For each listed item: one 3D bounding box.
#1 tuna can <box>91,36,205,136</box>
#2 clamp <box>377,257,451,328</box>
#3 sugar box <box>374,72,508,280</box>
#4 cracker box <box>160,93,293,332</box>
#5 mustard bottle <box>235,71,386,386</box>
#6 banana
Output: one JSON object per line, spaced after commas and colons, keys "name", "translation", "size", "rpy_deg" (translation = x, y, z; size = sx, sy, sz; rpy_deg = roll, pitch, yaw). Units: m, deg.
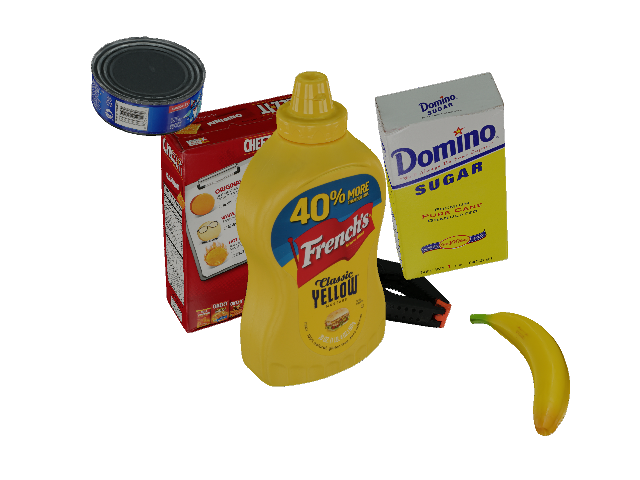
{"name": "tuna can", "translation": [-0.132, -0.118, 0.816], "size": [0.086, 0.034, 0.086], "rpy_deg": [7, 43, -6]}
{"name": "clamp", "translation": [0.046, 0.046, 1.218], "size": [0.210, 0.036, 0.164], "rpy_deg": [30, 36, 21]}
{"name": "sugar box", "translation": [0.100, -0.046, 0.853], "size": [0.093, 0.048, 0.176], "rpy_deg": [-13, -40, 1]}
{"name": "cracker box", "translation": [-0.071, -0.029, 1.052], "size": [0.164, 0.214, 0.072], "rpy_deg": [-15, 40, -24]}
{"name": "mustard bottle", "translation": [-0.004, -0.009, 0.645], "size": [0.096, 0.192, 0.058], "rpy_deg": [-18, 33, -28]}
{"name": "banana", "translation": [0.226, 0.132, 1.137], "size": [0.069, 0.037, 0.198], "rpy_deg": [-26, 34, 1]}
